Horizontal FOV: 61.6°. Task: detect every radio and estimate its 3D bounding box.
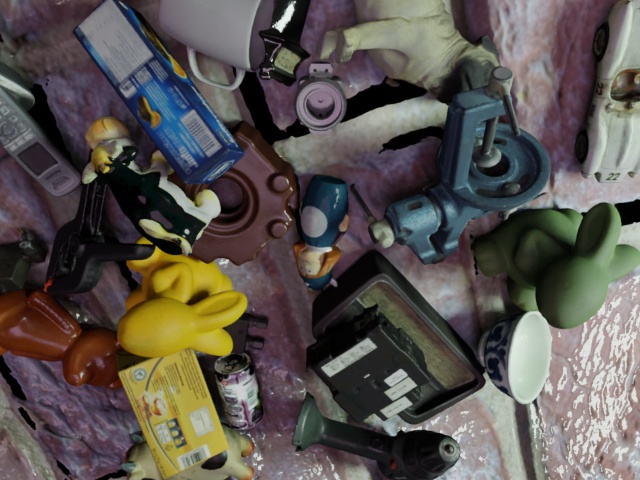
[{"bbox_3d":[0.101,0.136,0.720,0.131,0.073,0.229,-39,108,16],"label":"radio"}]

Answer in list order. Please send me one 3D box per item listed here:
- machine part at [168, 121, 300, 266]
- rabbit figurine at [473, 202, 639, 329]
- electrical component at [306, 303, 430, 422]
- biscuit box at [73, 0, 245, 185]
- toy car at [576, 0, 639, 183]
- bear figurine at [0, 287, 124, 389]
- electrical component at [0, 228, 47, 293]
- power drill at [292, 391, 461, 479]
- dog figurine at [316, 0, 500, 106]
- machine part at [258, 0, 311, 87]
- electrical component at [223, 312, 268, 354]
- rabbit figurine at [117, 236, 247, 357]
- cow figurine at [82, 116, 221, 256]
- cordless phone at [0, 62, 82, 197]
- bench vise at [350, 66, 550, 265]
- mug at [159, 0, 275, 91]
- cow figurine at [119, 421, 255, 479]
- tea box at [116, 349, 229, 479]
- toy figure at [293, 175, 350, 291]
[{"bbox_3d":[-0.116,-0.053,0.649,0.179,0.056,0.179,1,114,2],"label":"machine part"},{"bbox_3d":[0.282,0.037,0.618,0.159,0.170,0.121,-33,110,16],"label":"rabbit figurine"},{"bbox_3d":[0.065,0.158,0.660,0.115,0.058,0.134,-34,111,18],"label":"electrical component"},{"bbox_3d":[-0.166,-0.152,0.565,0.059,0.063,0.202,-37,89,11],"label":"biscuit box"},{"bbox_3d":[0.337,-0.158,0.591,0.074,0.056,0.201,-1,114,2],"label":"toy car"},{"bbox_3d":[-0.351,0.149,0.709,0.196,0.132,0.120,34,117,-7],"label":"bear figurine"},{"bbox_3d":[-0.409,0.026,0.687,0.102,0.078,0.045,-3,138,8],"label":"electrical component"},{"bbox_3d":[0.069,0.273,0.739,0.207,0.086,0.231,10,153,4],"label":"power drill"},{"bbox_3d":[0.110,-0.233,0.551,0.190,0.121,0.172,7,118,-17],"label":"dog figurine"},{"bbox_3d":[-0.028,-0.233,0.561,0.039,0.084,0.138,23,106,21],"label":"machine part"},{"bbox_3d":[-0.121,0.125,0.748,0.094,0.021,0.063,10,114,-3],"label":"electrical component"},{"bbox_3d":[-0.177,0.088,0.651,0.162,0.173,0.121,21,109,-4],"label":"rabbit figurine"},{"bbox_3d":[-0.192,-0.054,0.571,0.167,0.098,0.068,43,116,-14],"label":"cow figurine"},{"bbox_3d":[-0.374,-0.112,0.615,0.147,0.089,0.184,-29,115,13],"label":"cordless phone"},{"bbox_3d":[0.151,-0.077,0.575,0.224,0.129,0.240,-12,147,-1],"label":"bench vise"},{"bbox_3d":[-0.112,-0.220,0.566,0.107,0.081,0.109,20,120,5],"label":"mug"},{"bbox_3d":[-0.210,0.333,0.812,0.195,0.085,0.127,-25,117,15],"label":"cow figurine"},{"bbox_3d":[-0.197,0.216,0.720,0.098,0.068,0.169,-19,106,-18],"label":"tea box"},{"bbox_3d":[-0.002,-0.003,0.669,0.058,0.064,0.154,-4,115,-31],"label":"toy figure"}]
